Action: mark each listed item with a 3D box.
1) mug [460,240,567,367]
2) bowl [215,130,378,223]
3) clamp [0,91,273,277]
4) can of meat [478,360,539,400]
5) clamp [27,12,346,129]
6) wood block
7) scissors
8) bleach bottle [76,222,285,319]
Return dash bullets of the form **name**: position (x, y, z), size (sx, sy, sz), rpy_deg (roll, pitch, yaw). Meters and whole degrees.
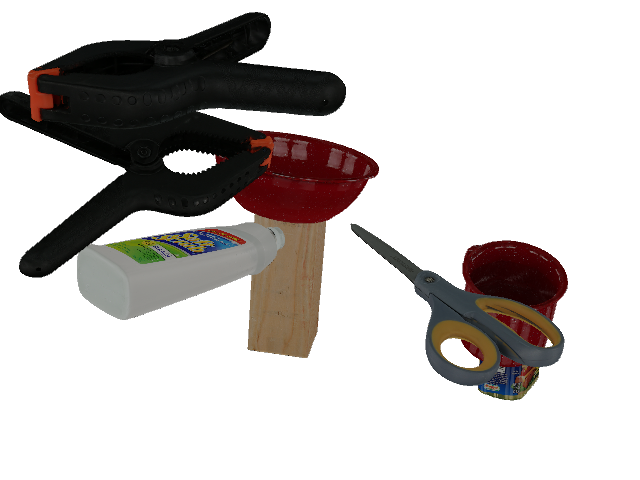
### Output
- **mug**: position (0.164, 0.053, 0.975), size (0.093, 0.081, 0.117), rpy_deg (-17, 43, -22)
- **bowl**: position (-0.029, -0.057, 1.001), size (0.162, 0.055, 0.162), rpy_deg (9, 19, -3)
- **clamp**: position (-0.138, -0.047, 0.806), size (0.209, 0.164, 0.036), rpy_deg (-2, -32, -12)
- **can of meat**: position (0.213, 0.122, 1.191), size (0.058, 0.084, 0.101), rpy_deg (8, 14, 26)
- **clamp**: position (-0.082, -0.099, 0.616), size (0.171, 0.039, 0.120), rpy_deg (-5, 27, -17)
- **wood block**: position (-0.047, 0.048, 1.501), size (0.090, 0.206, 0.090), rpy_deg (7, 22, 6)
- **scissors**: position (0.068, 0.042, 0.724), size (0.202, 0.016, 0.096), rpy_deg (26, 41, 35)
- **bleach bottle**: position (-0.147, 0.021, 1.227), size (0.250, 0.068, 0.103), rpy_deg (-17, 32, -43)
